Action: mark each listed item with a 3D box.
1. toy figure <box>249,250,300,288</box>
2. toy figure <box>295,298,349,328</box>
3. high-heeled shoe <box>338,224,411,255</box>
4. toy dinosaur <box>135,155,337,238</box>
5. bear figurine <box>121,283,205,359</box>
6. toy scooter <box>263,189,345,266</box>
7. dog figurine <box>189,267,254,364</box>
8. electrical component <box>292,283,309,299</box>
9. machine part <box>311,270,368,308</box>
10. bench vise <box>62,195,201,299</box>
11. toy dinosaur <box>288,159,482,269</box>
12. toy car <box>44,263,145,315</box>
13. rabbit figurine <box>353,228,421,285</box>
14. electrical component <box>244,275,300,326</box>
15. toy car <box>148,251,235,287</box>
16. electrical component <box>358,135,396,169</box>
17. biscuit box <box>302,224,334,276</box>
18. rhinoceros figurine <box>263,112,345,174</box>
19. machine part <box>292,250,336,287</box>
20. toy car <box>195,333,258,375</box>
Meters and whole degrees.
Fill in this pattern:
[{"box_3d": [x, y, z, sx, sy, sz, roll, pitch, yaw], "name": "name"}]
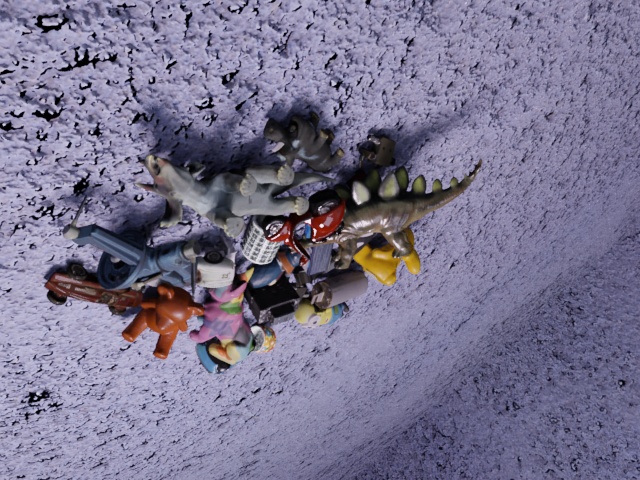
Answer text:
[{"box_3d": [-0.104, 0.062, 1.311, 0.154, 0.058, 0.064, -28, 124, -5], "name": "toy figure"}, {"box_3d": [0.001, 0.206, 1.559, 0.180, 0.089, 0.082, -8, 126, -47], "name": "toy figure"}, {"box_3d": [0.147, -0.009, 1.359, 0.248, 0.145, 0.086, 10, 159, -33], "name": "high-heeled shoe"}, {"box_3d": [-0.155, -0.093, 1.021, 0.405, 0.192, 0.131, -11, 112, -53], "name": "toy dinosaur"}, {"box_3d": [-0.330, 0.171, 1.143, 0.196, 0.120, 0.132, -24, -145, 60], "name": "bear figurine"}, {"box_3d": [-0.021, -0.019, 1.131, 0.184, 0.075, 0.135, -24, 117, -2], "name": "toy scooter"}, {"box_3d": [-0.204, 0.167, 1.270, 0.219, 0.191, 0.108, -51, -173, 25], "name": "dog figurine"}, {"box_3d": [-0.063, 0.143, 1.477, 0.094, 0.021, 0.063, 1, 132, -40], "name": "electrical component"}, {"box_3d": [0.057, 0.134, 1.491, 0.243, 0.079, 0.079, -11, 140, -50], "name": "machine part"}, {"box_3d": [-0.342, 0.026, 0.974, 0.224, 0.129, 0.240, -6, 152, 32], "name": "bench vise"}, {"box_3d": [0.151, -0.061, 1.208, 0.472, 0.105, 0.198, -16, 109, -7], "name": "toy dinosaur"}, {"box_3d": [-0.446, 0.104, 1.079, 0.089, 0.053, 0.202, -43, 146, 17], "name": "toy car"}, {"box_3d": [0.201, 0.032, 1.479, 0.173, 0.163, 0.121, -49, 131, -12], "name": "rabbit figurine"}, {"box_3d": [-0.117, 0.148, 1.338, 0.115, 0.134, 0.058, -19, 143, -26], "name": "electrical component"}, {"box_3d": [-0.281, 0.064, 1.129, 0.202, 0.056, 0.073, 1, 136, -12], "name": "toy car"}, {"box_3d": [0.131, -0.196, 1.219, 0.102, 0.045, 0.078, -1, 105, -43], "name": "electrical component"}, {"box_3d": [-0.003, -0.004, 1.318, 0.063, 0.059, 0.202, -15, 141, -26], "name": "biscuit box"}, {"box_3d": [-0.034, -0.192, 1.063, 0.112, 0.073, 0.190, -36, 149, 21], "name": "rhinoceros figurine"}, {"box_3d": [-0.007, 0.076, 1.432, 0.139, 0.039, 0.084, -25, 139, -13], "name": "machine part"}, {"box_3d": [-0.253, 0.290, 1.436, 0.162, 0.109, 0.103, -29, 170, -29], "name": "toy car"}]
